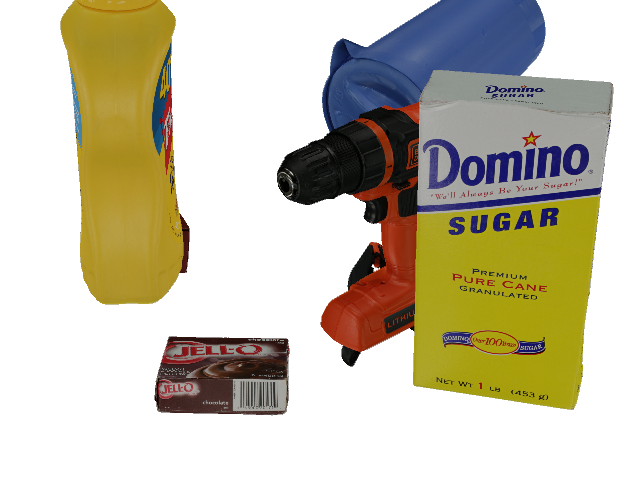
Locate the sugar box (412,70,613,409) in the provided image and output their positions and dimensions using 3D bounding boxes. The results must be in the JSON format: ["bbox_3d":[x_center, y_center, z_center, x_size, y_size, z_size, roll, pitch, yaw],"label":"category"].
[{"bbox_3d":[0.097,0.002,0.561,0.093,0.176,0.048,6,33,15],"label":"sugar box"}]

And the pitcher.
[{"bbox_3d":[0.128,-0.160,1.058,0.145,0.149,0.242,23,46,30],"label":"pitcher"}]

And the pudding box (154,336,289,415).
[{"bbox_3d":[-0.084,0.117,0.937,0.113,0.039,0.090,3,18,-2],"label":"pudding box"}]

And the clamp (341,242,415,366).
[{"bbox_3d":[0.084,0.071,1.188,0.120,0.171,0.039,5,-43,-3],"label":"clamp"}]

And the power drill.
[{"bbox_3d":[0.042,-0.010,0.822,0.184,0.188,0.057,-22,40,-34],"label":"power drill"}]

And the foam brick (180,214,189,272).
[{"bbox_3d":[-0.181,0.003,1.125,0.078,0.051,0.053,-3,23,-17],"label":"foam brick"}]

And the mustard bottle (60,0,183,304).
[{"bbox_3d":[-0.104,-0.068,0.565,0.058,0.192,0.096,0,31,-4],"label":"mustard bottle"}]
